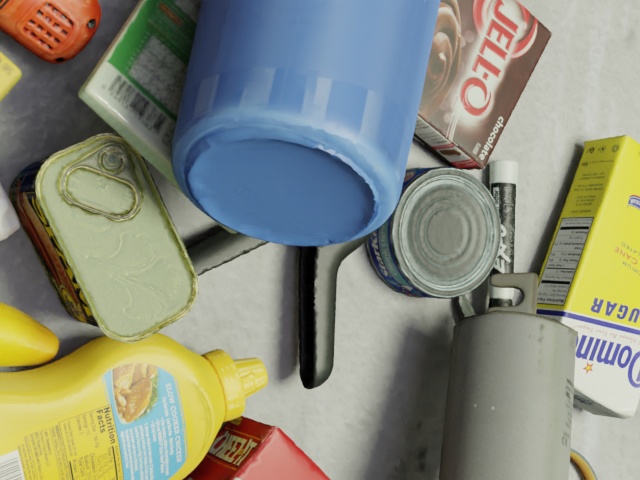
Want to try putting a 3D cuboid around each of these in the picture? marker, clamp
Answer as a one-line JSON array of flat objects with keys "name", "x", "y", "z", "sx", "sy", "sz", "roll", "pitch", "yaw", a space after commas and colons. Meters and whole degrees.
[{"name": "marker", "x": 0.122, "y": 0.007, "z": 0.712, "sx": 0.020, "sy": 0.020, "sz": 0.121, "roll": 6, "pitch": 82, "yaw": -27}, {"name": "clamp", "x": -0.004, "y": 0.001, "z": 0.644, "sx": 0.120, "sy": 0.039, "sz": 0.171, "roll": 46, "pitch": 72, "yaw": -20}]

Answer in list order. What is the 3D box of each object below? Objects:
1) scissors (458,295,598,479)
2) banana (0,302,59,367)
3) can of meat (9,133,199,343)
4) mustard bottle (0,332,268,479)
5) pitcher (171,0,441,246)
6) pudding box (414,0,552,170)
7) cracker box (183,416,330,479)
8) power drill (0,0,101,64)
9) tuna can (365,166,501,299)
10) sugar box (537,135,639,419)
[{"name": "scissors", "x": 0.126, "y": 0.138, "z": 0.723, "sx": 0.201, "sy": 0.016, "sz": 0.096, "roll": 50, "pitch": 65, "yaw": -19}, {"name": "banana", "x": -0.232, "y": 0.058, "z": 0.535, "sx": 0.197, "sy": 0.037, "sz": 0.070, "roll": -17, "pitch": 124, "yaw": -23}, {"name": "can of meat", "x": -0.117, "y": -0.001, "z": 0.562, "sx": 0.057, "sy": 0.084, "sz": 0.102, "roll": -29, "pitch": 103, "yaw": -24}, {"name": "mustard bottle", "x": -0.116, "y": 0.100, "z": 0.577, "sx": 0.191, "sy": 0.058, "sz": 0.096, "roll": -16, "pitch": 113, "yaw": -26}, {"name": "pitcher", "x": 0.003, "y": -0.116, "z": 0.557, "sx": 0.149, "sy": 0.145, "sz": 0.242, "roll": 26, "pitch": 56, "yaw": -24}, {"name": "pudding box", "x": 0.090, "y": -0.115, "z": 0.690, "sx": 0.090, "sy": 0.039, "sz": 0.113, "roll": 35, "pitch": 76, "yaw": -24}, {"name": "cracker box", "x": -0.055, "y": 0.232, "z": 0.604, "sx": 0.213, "sy": 0.072, "sz": 0.164, "roll": -48, "pitch": 111, "yaw": -19}, {"name": "power drill", "x": -0.143, "y": -0.200, "z": 0.515, "sx": 0.188, "sy": 0.057, "sz": 0.184, "roll": -42, "pitch": 124, "yaw": 16}, {"name": "tuna can", "x": 0.074, "y": -0.005, "z": 0.686, "sx": 0.086, "sy": 0.034, "sz": 0.086, "roll": 0, "pitch": 91, "yaw": -27}, {"name": "sugar box", "x": 0.201, "y": 0.026, "z": 0.739, "sx": 0.093, "sy": 0.048, "sz": 0.176, "roll": 28, "pitch": 73, "yaw": -28}]
